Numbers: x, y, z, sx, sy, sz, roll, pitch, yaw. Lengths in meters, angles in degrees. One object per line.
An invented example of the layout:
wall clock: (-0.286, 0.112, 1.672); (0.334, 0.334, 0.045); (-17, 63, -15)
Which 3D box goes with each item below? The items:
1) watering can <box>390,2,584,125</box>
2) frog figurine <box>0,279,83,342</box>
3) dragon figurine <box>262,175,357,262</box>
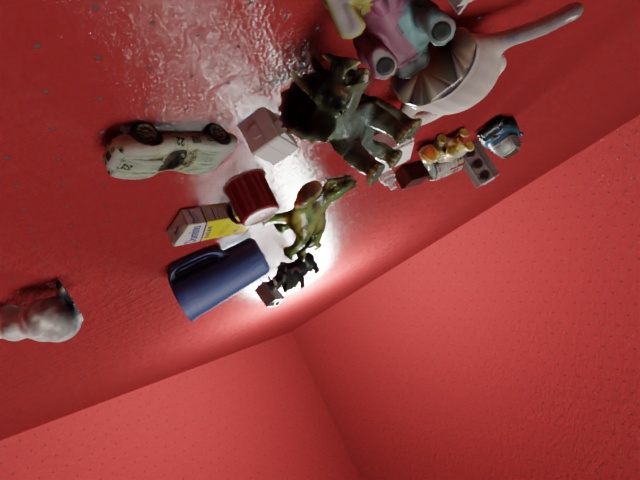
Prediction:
watering can: (0.262, -0.305, 0.875); (0.343, 0.105, 0.225); (-35, 164, 32)
frog figurine: (-0.559, 0.165, 1.010); (0.161, 0.122, 0.136); (-34, -171, -24)
dragon figurine: (0.004, -0.065, 1.298); (0.241, 0.123, 0.409); (-39, 165, 12)
